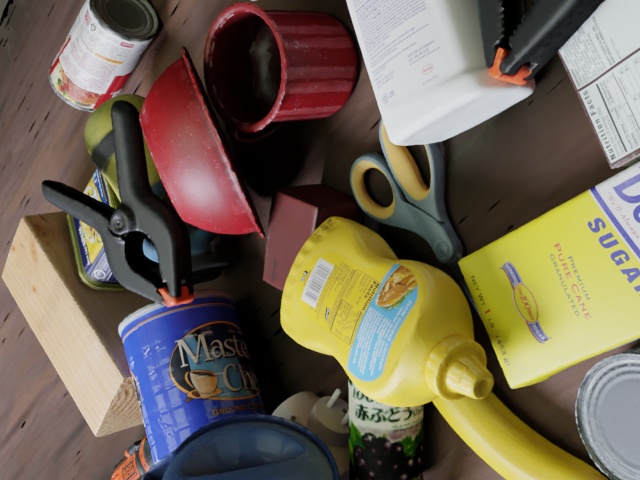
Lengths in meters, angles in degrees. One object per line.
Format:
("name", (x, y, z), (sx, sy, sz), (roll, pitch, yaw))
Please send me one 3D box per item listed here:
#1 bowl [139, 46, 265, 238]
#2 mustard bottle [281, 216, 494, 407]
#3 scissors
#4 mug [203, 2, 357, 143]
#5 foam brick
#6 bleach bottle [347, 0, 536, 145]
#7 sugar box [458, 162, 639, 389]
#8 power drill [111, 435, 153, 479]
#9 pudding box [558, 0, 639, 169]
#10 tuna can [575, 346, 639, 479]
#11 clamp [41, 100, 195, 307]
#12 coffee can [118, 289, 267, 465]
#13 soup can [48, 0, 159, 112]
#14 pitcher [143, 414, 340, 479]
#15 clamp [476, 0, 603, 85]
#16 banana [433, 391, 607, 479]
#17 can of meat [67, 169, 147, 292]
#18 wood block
("bowl", (-0.098, -0.066, 0.833), (0.162, 0.055, 0.162), (160, 88, -89))
("mustard bottle", (0.048, 0.057, 0.716), (0.192, 0.058, 0.096), (32, 98, 53))
("scissors", (0.075, 0.005, 0.761), (0.096, 0.016, 0.202), (-25, 80, 48))
("mug", (-0.031, -0.120, 0.799), (0.093, 0.081, 0.117), (49, 129, 28))
("foam brick", (-0.005, 0.001, 0.819), (0.053, 0.051, 0.078), (26, 116, 42))
("bleach bottle", (0.055, -0.195, 0.708), (0.103, 0.067, 0.251), (-27, 76, 47))
("sugar box", (0.171, 0.018, 0.639), (0.177, 0.048, 0.093), (-35, 72, 46))
("power drill", (-0.131, 0.266, 0.983), (0.185, 0.057, 0.188), (-46, 51, 49))
("pudding box", (0.195, -0.103, 0.595), (0.114, 0.039, 0.090), (-34, 73, 47))
("tuna can", (0.198, 0.106, 0.637), (0.086, 0.033, 0.086), (12, 106, 45))
("clamp", (-0.163, -0.014, 0.875), (0.120, 0.039, 0.171), (-33, 76, 35))
("coffee can", (-0.103, 0.126, 0.898), (0.103, 0.102, 0.140), (-38, 63, 44))
("soup can", (-0.198, -0.175, 0.975), (0.102, 0.068, 0.068), (-46, 65, 41))
("pitcher", (-0.037, 0.264, 0.822), (0.149, 0.144, 0.243), (45, 149, 44))
("clamp", (0.144, -0.191, 0.603), (0.165, 0.036, 0.210), (19, 100, 49))
("banana", (0.119, 0.118, 0.716), (0.198, 0.037, 0.070), (50, 145, 24))
("can of meat", (-0.190, -0.018, 0.996), (0.084, 0.057, 0.102), (-52, 45, 37))
("wood block", (-0.214, 0.074, 1.028), (0.206, 0.090, 0.090), (51, 131, 26))
